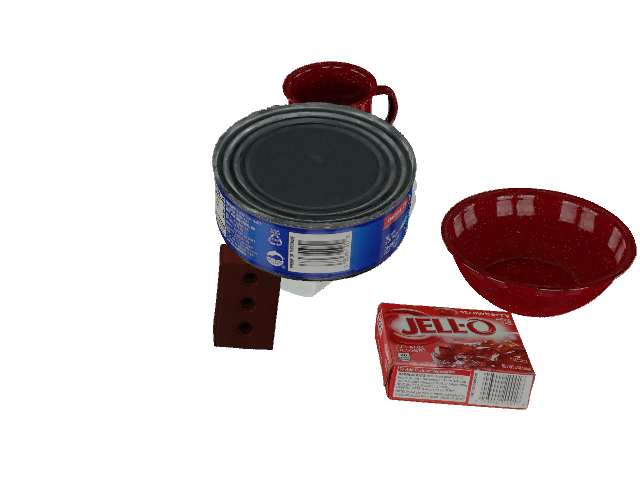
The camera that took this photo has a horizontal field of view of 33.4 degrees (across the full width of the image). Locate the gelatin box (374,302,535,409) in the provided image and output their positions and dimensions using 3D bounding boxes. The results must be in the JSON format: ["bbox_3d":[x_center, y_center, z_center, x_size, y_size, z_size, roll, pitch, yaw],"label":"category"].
[{"bbox_3d":[0.081,0.070,0.661,0.089,0.030,0.073,5,26,-5],"label":"gelatin box"}]

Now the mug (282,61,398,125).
[{"bbox_3d":[0.021,-0.124,1.071,0.117,0.081,0.093,-13,40,-14],"label":"mug"}]

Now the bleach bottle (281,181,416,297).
[{"bbox_3d":[0.030,-0.023,1.283,0.103,0.068,0.250,22,38,30],"label":"bleach bottle"}]

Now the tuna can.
[{"bbox_3d":[-0.003,-0.022,0.457,0.086,0.034,0.086,1,41,-1],"label":"tuna can"}]

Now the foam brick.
[{"bbox_3d":[-0.064,0.048,0.920,0.053,0.078,0.051,4,14,-7],"label":"foam brick"}]

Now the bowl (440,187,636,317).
[{"bbox_3d":[0.181,0.017,0.906,0.162,0.055,0.162,1,33,-1],"label":"bowl"}]
